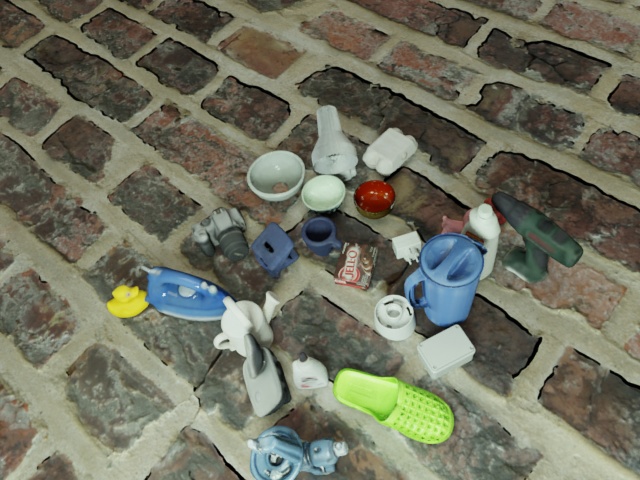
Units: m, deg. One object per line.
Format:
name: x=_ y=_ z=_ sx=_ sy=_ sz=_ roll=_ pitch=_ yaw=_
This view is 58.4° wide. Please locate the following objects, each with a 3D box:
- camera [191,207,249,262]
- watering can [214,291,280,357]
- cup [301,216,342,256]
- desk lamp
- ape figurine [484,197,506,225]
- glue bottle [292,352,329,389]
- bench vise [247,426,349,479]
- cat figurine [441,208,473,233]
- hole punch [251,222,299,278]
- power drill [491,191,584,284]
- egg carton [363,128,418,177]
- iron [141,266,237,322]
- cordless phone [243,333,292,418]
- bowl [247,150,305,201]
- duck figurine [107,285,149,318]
camera: x=-0.257 y=-0.009 z=1.522 sx=0.143 sy=0.101 sz=0.136 roll=-26 pitch=57 yaw=-8
watering can: x=-0.171 y=0.186 z=1.328 sx=0.100 sy=0.194 sz=0.173 roll=24 pitch=64 yaw=22
cup: x=0.014 y=0.005 z=1.474 sx=0.117 sy=0.095 sz=0.092 roll=30 pitch=67 yaw=25
desk lamp: x=0.036 y=-0.247 z=1.561 sx=0.118 sy=0.214 sz=0.203 roll=-10 pitch=57 yaw=3
ape figurine: x=0.445 y=-0.079 z=1.462 sx=0.076 sy=0.092 sz=0.078 roll=16 pitch=61 yaw=18
glue bottle: x=-0.028 y=0.283 z=1.256 sx=0.078 sy=0.173 sz=0.037 roll=-11 pitch=56 yaw=2
bench vise: x=-0.057 y=0.414 z=1.148 sx=0.207 sy=0.220 sz=0.121 roll=-24 pitch=57 yaw=-6
cat figurine: x=0.367 y=-0.043 z=1.435 sx=0.127 sy=0.118 sz=0.067 roll=4 pitch=58 yaw=12
hole punch: x=-0.121 y=0.025 z=1.485 sx=0.101 sy=0.091 sz=0.108 roll=-36 pitch=59 yaw=-14
power drill: x=0.487 y=0.005 z=1.331 sx=0.229 sy=0.209 sz=0.076 roll=35 pitch=69 yaw=27
egg carton: x=0.200 y=-0.250 z=1.623 sx=0.107 sy=0.069 sz=0.150 roll=36 pitch=69 yaw=27
iron: x=-0.320 y=0.122 z=1.424 sx=0.257 sy=0.142 sz=0.119 roll=10 pitch=60 yaw=15
cordless phone: x=-0.133 y=0.294 z=1.258 sx=0.094 sy=0.185 sz=0.147 roll=-24 pitch=57 yaw=-6
bowl: x=-0.118 y=-0.168 z=1.619 sx=0.167 sy=0.075 sz=0.167 roll=-4 pitch=57 yaw=7
duck figurine: x=-0.501 y=0.149 z=1.469 sx=0.104 sy=0.086 sz=0.077 roll=-18 pitch=57 yaw=-2
